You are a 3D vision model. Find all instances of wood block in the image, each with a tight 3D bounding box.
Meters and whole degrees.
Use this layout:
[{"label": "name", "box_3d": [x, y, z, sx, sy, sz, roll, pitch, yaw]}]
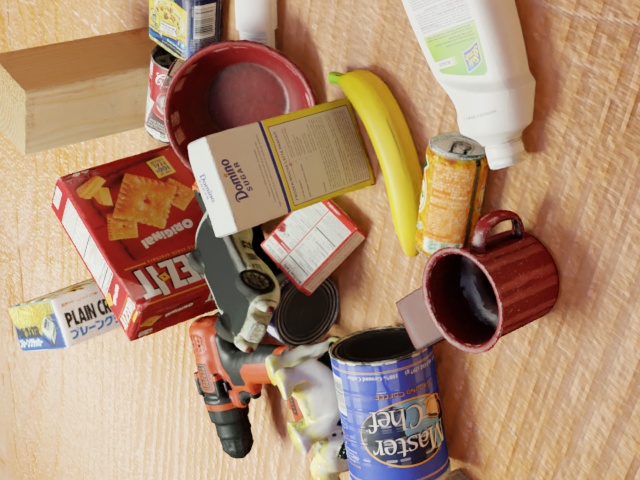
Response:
[{"label": "wood block", "box_3d": [-0.276, -0.180, 1.272, 0.091, 0.205, 0.090, 42, 136, 35]}]

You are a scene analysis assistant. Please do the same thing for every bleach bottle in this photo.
[{"label": "bleach bottle", "box_3d": [0.113, -0.180, 0.868, 0.103, 0.067, 0.251, -7, 102, 56]}]

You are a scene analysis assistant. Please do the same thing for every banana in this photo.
[{"label": "banana", "box_3d": [0.065, -0.082, 1.005, 0.070, 0.037, 0.198, 139, 110, -72]}]

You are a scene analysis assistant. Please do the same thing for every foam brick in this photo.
[{"label": "foam brick", "box_3d": [0.117, 0.061, 0.983, 0.078, 0.052, 0.051, -39, 74, 53]}]

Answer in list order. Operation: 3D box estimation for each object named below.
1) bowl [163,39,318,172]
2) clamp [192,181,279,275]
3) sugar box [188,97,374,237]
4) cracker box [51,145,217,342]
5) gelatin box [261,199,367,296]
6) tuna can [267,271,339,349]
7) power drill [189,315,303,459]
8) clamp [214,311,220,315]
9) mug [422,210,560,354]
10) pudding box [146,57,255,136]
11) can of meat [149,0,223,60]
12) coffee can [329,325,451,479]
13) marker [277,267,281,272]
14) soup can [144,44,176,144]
[{"label": "bowl", "box_3d": [-0.079, -0.135, 1.113, 0.055, 0.162, 0.162, -81, -9, -65]}, {"label": "clamp", "box_3d": [-0.082, -0.018, 1.219, 0.210, 0.036, 0.164, 24, 111, 48]}, {"label": "sugar box", "box_3d": [-0.035, -0.071, 1.019, 0.048, 0.175, 0.093, -15, 94, 56]}, {"label": "cracker box", "box_3d": [-0.203, -0.003, 1.294, 0.214, 0.163, 0.072, 55, 144, 22]}, {"label": "gelatin box", "box_3d": [-0.007, 0.001, 1.104, 0.089, 0.030, 0.073, -47, 58, 5]}, {"label": "tuna can", "box_3d": [-0.022, 0.072, 1.150, 0.034, 0.085, 0.086, 26, 126, 48]}, {"label": "power drill", "box_3d": [-0.069, 0.180, 1.243, 0.188, 0.057, 0.184, -1, 110, 42]}, {"label": "clamp", "box_3d": [-0.089, 0.133, 1.314, 0.172, 0.039, 0.120, -18, 87, 54]}, {"label": "mug", "box_3d": [0.147, 0.029, 0.900, 0.093, 0.081, 0.117, 26, 126, 46]}, {"label": "pudding box", "box_3d": [-0.128, -0.140, 1.185, 0.113, 0.039, 0.090, 25, 142, -9]}, {"label": "can of meat", "box_3d": [-0.152, -0.256, 1.198, 0.102, 0.057, 0.084, 39, 136, 38]}, {"label": "coffee can", "box_3d": [0.070, 0.167, 1.053, 0.103, 0.102, 0.140, 9, 112, 52]}, {"label": "marker", "box_3d": [-0.063, 0.022, 1.240, 0.121, 0.020, 0.020, 33, 130, 42]}, {"label": "soup can", "box_3d": [-0.168, -0.172, 1.249, 0.069, 0.068, 0.102, 45, 138, 32]}]
